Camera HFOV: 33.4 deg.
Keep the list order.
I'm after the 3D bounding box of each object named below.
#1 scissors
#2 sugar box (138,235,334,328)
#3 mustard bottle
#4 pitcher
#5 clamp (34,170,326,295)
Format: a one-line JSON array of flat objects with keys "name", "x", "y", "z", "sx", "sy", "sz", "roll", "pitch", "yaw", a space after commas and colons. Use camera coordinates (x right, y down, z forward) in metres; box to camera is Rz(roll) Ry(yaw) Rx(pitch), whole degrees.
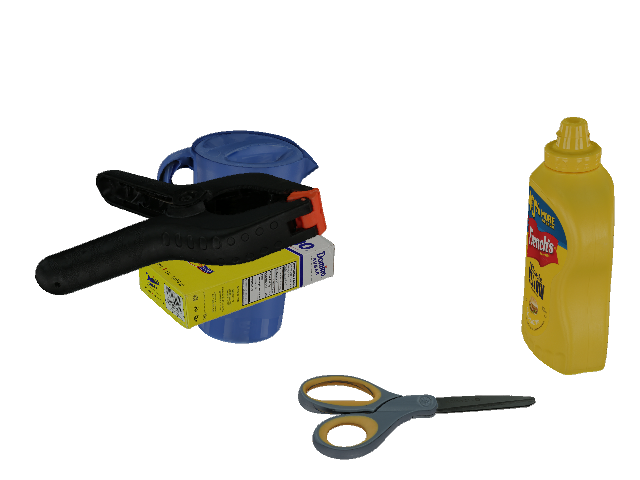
[{"name": "scissors", "x": 0.078, "y": 0.151, "z": 0.890, "sx": 0.202, "sy": 0.016, "sz": 0.096, "roll": 7, "pitch": 38, "yaw": 6}, {"name": "sugar box", "x": -0.082, "y": 0.025, "z": 1.064, "sx": 0.175, "sy": 0.048, "sz": 0.093, "roll": -22, "pitch": 37, "yaw": -31}, {"name": "mustard bottle", "x": 0.188, "y": -0.001, "z": 0.812, "sx": 0.058, "sy": 0.192, "sz": 0.096, "roll": -6, "pitch": 26, "yaw": -7}, {"name": "pitcher", "x": -0.103, "y": -0.003, "z": 1.284, "sx": 0.149, "sy": 0.243, "sz": 0.144, "roll": 19, "pitch": 26, "yaw": 29}, {"name": "clamp", "x": -0.085, "y": -0.006, "z": 0.644, "sx": 0.172, "sy": 0.039, "sz": 0.120, "roll": -1, "pitch": 40, "yaw": 23}]
